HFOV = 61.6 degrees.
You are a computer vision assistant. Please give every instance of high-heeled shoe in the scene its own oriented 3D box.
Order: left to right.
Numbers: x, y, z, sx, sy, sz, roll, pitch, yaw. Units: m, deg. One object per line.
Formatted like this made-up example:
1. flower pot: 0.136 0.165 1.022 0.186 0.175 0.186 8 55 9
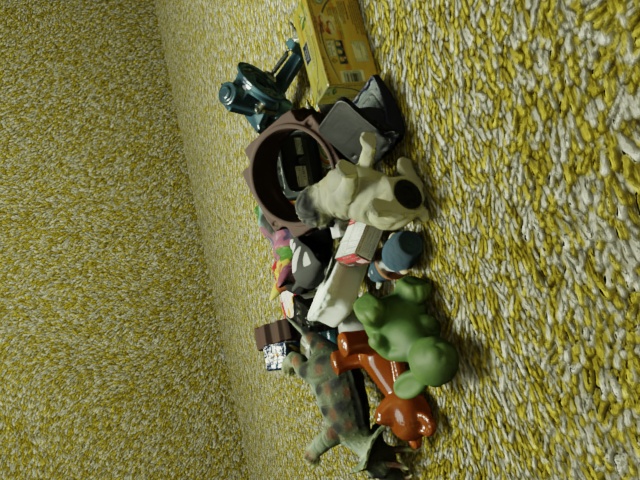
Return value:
1. high-heeled shoe: -0.002 -0.003 1.046 0.145 0.086 0.249 -53 16 51

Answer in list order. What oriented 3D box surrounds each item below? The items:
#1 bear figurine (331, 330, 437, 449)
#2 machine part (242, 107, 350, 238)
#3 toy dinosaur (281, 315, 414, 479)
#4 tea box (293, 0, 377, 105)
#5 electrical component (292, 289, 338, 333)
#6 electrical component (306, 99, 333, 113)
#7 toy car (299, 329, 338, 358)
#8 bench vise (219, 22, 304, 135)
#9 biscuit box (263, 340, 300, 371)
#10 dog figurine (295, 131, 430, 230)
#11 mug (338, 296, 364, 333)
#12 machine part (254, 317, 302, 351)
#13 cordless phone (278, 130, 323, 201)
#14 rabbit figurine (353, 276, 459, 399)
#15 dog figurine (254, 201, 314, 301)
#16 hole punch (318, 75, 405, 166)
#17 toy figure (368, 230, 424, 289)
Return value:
1. bear figurine: 0.107 0.253 0.907 0.120 0.132 0.196 105 154 -56
2. machine part: -0.032 -0.121 0.980 0.201 0.087 0.201 -32 83 33
3. toy dinosaur: 0.036 0.291 1.036 0.192 0.131 0.405 -38 63 31
4. tea box: 0.025 -0.318 0.896 0.068 0.098 0.169 139 121 -66
5. electrical component: 0.007 0.144 1.133 0.134 0.115 0.058 -151 58 -68
6. electrical component: 0.018 -0.247 0.989 0.102 0.045 0.078 -42 61 42
7. toy car: 0.007 0.244 1.199 0.109 0.103 0.161 -149 50 -63
8. bench vise: -0.093 -0.333 1.150 0.240 0.223 0.129 -49 53 27
9. biscuit box: -0.055 0.271 1.268 0.202 0.063 0.059 20 -123 -63
10. dog figurine: 0.060 -0.051 0.845 0.172 0.121 0.190 48 145 3
11. mug: 0.072 0.152 1.020 0.107 0.081 0.109 -111 23 -47
12. machine part: -0.073 0.225 1.313 0.179 0.179 0.056 131 129 -65
13. cordless phone: -0.078 -0.151 1.148 0.184 0.089 0.146 -8 93 57
14. rabbit figurine: 0.135 0.161 0.792 0.170 0.121 0.158 -133 32 -58
15. dog figurine: -0.078 0.019 1.157 0.108 0.191 0.219 -56 10 53
16. hole punch: 0.077 -0.184 0.859 0.116 0.092 0.142 44 150 -4
17. toy figure: 0.119 0.034 0.865 0.154 0.058 0.064 120 165 -65
